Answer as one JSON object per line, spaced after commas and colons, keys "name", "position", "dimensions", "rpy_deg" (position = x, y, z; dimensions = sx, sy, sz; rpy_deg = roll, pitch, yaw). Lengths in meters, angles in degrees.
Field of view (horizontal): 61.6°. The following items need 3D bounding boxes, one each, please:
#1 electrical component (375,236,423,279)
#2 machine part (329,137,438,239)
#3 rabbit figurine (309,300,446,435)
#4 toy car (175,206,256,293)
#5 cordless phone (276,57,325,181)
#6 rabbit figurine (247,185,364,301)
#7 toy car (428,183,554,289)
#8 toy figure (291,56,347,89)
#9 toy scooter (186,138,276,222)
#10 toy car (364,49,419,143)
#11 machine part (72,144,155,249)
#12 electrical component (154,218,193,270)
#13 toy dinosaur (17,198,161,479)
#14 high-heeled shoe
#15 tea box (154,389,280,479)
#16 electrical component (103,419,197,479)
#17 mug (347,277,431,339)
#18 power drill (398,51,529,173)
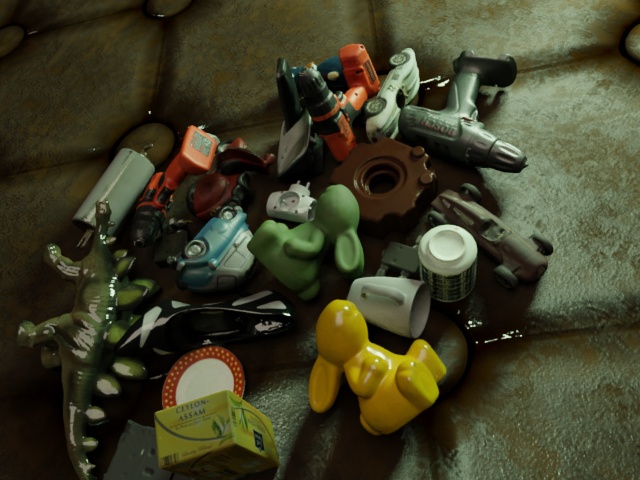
{"name": "electrical component", "position": [0.126, 0.029, 0.829], "dimensions": [0.063, 0.021, 0.094], "rpy_deg": [20, 67, 26]}
{"name": "machine part", "position": [0.103, -0.090, 0.889], "dimensions": [0.179, 0.056, 0.179], "rpy_deg": [-8, 58, 13]}
{"name": "rabbit figurine", "position": [0.057, 0.158, 0.703], "dimensions": [0.173, 0.122, 0.162], "rpy_deg": [49, 121, 2]}
{"name": "toy car", "position": [-0.155, 0.028, 0.872], "dimensions": [0.103, 0.109, 0.162], "rpy_deg": [34, 59, 6]}
{"name": "cordless phone", "position": [-0.047, -0.206, 0.924], "dimensions": [0.089, 0.184, 0.146], "rpy_deg": [-2, 59, 9]}
{"name": "rabbit figurine", "position": [-0.002, -0.002, 0.814], "dimensions": [0.170, 0.121, 0.159], "rpy_deg": [-46, 74, 3]}
{"name": "toy car", "position": [0.250, -0.013, 0.804], "dimensions": [0.089, 0.053, 0.202], "rpy_deg": [-40, 59, -6]}
{"name": "toy figure", "position": [0.002, -0.325, 1.058], "dimensions": [0.155, 0.064, 0.057], "rpy_deg": [-6, 96, 17]}
{"name": "toy scooter", "position": [-0.152, -0.110, 0.956], "dimensions": [0.135, 0.075, 0.184], "rpy_deg": [4, 58, 29]}
{"name": "toy car", "position": [0.135, -0.257, 0.970], "dimensions": [0.056, 0.073, 0.202], "rpy_deg": [15, 65, 27]}
{"name": "machine part", "position": [-0.386, -0.086, 1.011], "dimensions": [0.079, 0.079, 0.243], "rpy_deg": [13, 65, 23]}
{"name": "electrical component", "position": [-0.253, 0.008, 0.935], "dimensions": [0.078, 0.045, 0.102], "rpy_deg": [-6, 58, 10]}
{"name": "toy dinosaur", "position": [-0.359, 0.148, 0.847], "dimensions": [0.199, 0.105, 0.471], "rpy_deg": [-3, 69, 9]}
{"name": "high-heeled shoe", "position": [-0.159, 0.135, 0.781], "dimensions": [0.249, 0.086, 0.145], "rpy_deg": [-26, 31, -30]}
{"name": "tea box", "position": [-0.124, 0.252, 0.676], "dimensions": [0.098, 0.169, 0.068], "rpy_deg": [-18, 56, 2]}
{"name": "electrical component", "position": [-0.223, 0.319, 0.732], "dimensions": [0.134, 0.058, 0.115], "rpy_deg": [6, 63, 19]}
{"name": "mug", "position": [0.089, 0.088, 0.760], "dimensions": [0.107, 0.109, 0.081], "rpy_deg": [7, 76, 32]}
{"name": "power drill", "position": [0.265, -0.217, 0.914], "dimensions": [0.232, 0.086, 0.207], "rpy_deg": [19, 74, 27]}
